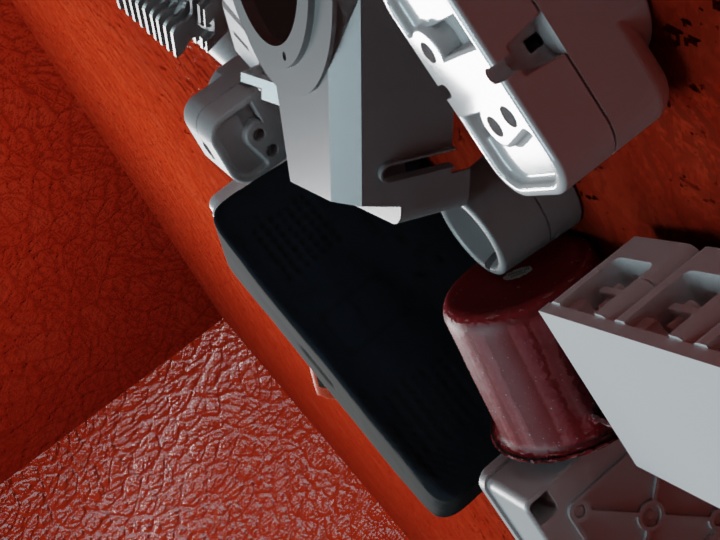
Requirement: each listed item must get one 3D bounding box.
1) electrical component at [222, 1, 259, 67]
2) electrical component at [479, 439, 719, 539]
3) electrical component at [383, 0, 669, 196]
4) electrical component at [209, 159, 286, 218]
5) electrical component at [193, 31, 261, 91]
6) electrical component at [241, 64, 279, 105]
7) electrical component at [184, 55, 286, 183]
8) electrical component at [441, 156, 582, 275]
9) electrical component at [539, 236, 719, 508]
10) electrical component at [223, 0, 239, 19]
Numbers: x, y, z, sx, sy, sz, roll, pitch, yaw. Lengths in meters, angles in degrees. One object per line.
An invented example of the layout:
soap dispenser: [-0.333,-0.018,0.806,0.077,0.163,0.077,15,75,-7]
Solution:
electrical component: [-0.035,-0.130,0.647,0.089,0.050,0.055,49,169,18]
electrical component: [0.137,0.121,0.567,0.108,0.109,0.056,56,166,-17]
electrical component: [0.060,-0.081,0.374,0.095,0.059,0.054,55,169,-11]
electrical component: [-0.044,-0.047,0.787,0.057,0.113,0.078,42,165,36]
electrical component: [-0.091,-0.164,0.805,0.065,0.044,0.044,51,170,-18]
electrical component: [-0.021,-0.119,0.563,0.042,0.081,0.063,21,127,26]
electrical component: [-0.066,-0.110,0.722,0.059,0.095,0.053,40,163,50]
electrical component: [0.071,-0.031,0.521,0.055,0.047,0.055,50,169,13]
electrical component: [0.145,0.042,0.399,0.089,0.062,0.150,56,169,-15]
electrical component: [-0.057,-0.179,0.583,0.055,0.050,0.089,51,169,10]
